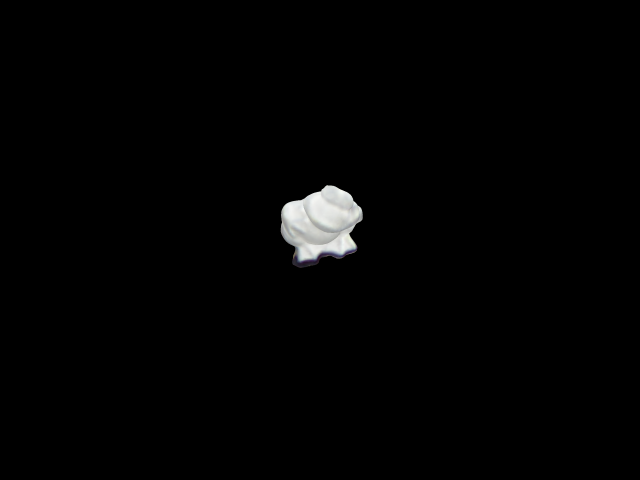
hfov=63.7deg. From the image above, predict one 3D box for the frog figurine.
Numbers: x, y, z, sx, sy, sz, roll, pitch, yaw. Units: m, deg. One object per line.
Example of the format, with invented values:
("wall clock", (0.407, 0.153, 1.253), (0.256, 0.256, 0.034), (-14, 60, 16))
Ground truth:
("frog figurine", (0.003, -0.043, 0.850), (0.137, 0.126, 0.155), (2, -42, 2))
